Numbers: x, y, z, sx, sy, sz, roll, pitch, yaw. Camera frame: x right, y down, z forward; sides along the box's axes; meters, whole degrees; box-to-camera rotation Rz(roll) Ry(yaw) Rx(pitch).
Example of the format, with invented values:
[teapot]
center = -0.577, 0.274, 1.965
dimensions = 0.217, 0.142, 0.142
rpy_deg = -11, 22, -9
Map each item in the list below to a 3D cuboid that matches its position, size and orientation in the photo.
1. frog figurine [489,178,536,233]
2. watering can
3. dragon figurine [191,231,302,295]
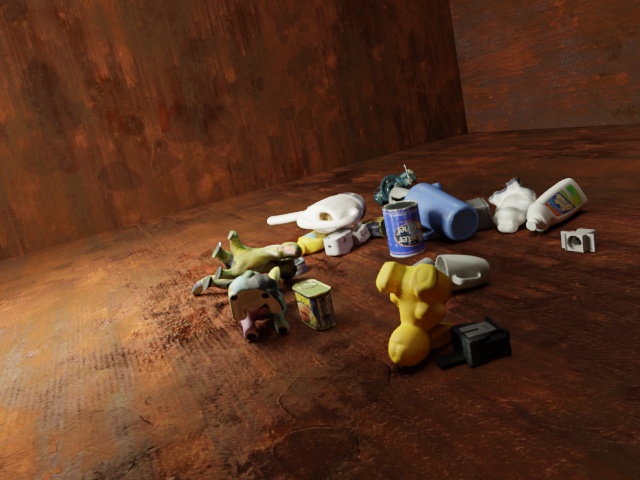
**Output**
[frog figurine]
center = 0.568, -0.080, 1.499
dimensions = 0.136, 0.163, 0.121
rpy_deg = -25, -49, 28
[watering can]
center = 0.005, -0.086, 1.699
dimensions = 0.348, 0.103, 0.227
rpy_deg = 5, 22, 42
[dragon figurine]
center = -0.179, 0.087, 1.389
dimensions = 0.242, 0.124, 0.403
rpy_deg = 13, -28, -26
